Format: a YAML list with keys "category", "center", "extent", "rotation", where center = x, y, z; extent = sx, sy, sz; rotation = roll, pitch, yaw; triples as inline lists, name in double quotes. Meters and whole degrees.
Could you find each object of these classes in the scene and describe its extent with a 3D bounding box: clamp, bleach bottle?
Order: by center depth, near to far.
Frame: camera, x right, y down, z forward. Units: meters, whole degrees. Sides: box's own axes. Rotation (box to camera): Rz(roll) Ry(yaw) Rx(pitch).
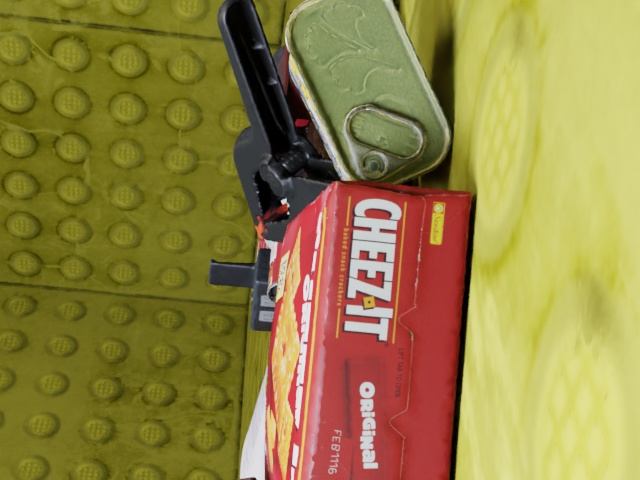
- category: "clamp"
  center: [-0.024, -0.059, 0.711]
  extent: [0.164, 0.036, 0.210]
  rotation: [52, 158, 5]
- category: "bleach bottle"
  center: [-0.026, 0.142, 0.988]
  extent: [0.102, 0.068, 0.251]
  rotation: [-93, 12, -50]

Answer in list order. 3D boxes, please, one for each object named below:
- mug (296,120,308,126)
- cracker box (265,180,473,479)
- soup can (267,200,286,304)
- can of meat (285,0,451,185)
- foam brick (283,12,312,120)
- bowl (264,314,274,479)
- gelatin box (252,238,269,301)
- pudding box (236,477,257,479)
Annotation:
- category: "mug"
  center: [-0.002, -0.099, 0.905]
  extent: [0.117, 0.093, 0.081]
  rotation: [-25, 48, 48]
- category: "cracker box"
  center: [0.015, 0.063, 0.557]
  extent: [0.214, 0.072, 0.164]
  rotation: [146, 129, -83]
- category: "soup can"
  center: [-0.006, 0.001, 0.879]
  extent: [0.068, 0.068, 0.102]
  rotation: [106, 169, -64]
- category: "can of meat"
  center: [0.022, -0.075, 0.564]
  extent: [0.084, 0.057, 0.102]
  rotation: [173, 72, -87]
- category: "foam brick"
  center: [0.015, -0.114, 0.720]
  extent: [0.051, 0.078, 0.053]
  rotation: [104, 168, -56]
- category: "bowl"
  center: [-0.013, 0.135, 0.857]
  extent: [0.162, 0.055, 0.162]
  rotation: [-177, 90, -84]
- category: "gelatin box"
  center: [-0.029, 0.036, 1.067]
  extent: [0.089, 0.073, 0.030]
  rotation: [103, 172, -54]
- category: "pudding box"
  center: [-0.057, 0.253, 0.864]
  extent: [0.090, 0.039, 0.113]
  rotation: [123, 139, -82]
